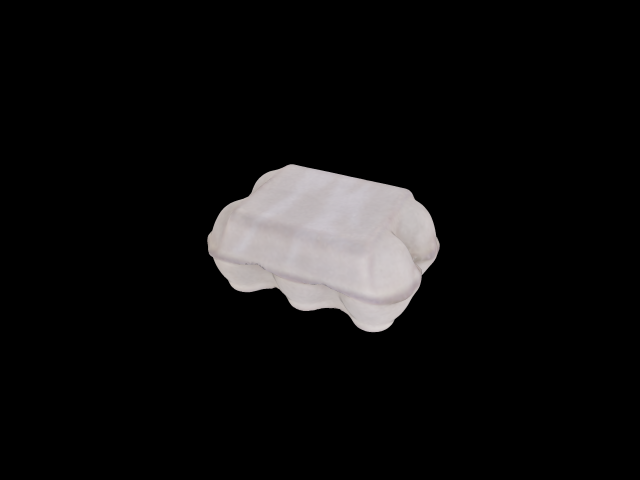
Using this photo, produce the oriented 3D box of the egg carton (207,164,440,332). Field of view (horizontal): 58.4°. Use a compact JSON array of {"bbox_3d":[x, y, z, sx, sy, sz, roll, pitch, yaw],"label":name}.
[{"bbox_3d":[0.004,0.001,0.400,0.150,0.069,0.107,14,36,20],"label":"egg carton"}]
